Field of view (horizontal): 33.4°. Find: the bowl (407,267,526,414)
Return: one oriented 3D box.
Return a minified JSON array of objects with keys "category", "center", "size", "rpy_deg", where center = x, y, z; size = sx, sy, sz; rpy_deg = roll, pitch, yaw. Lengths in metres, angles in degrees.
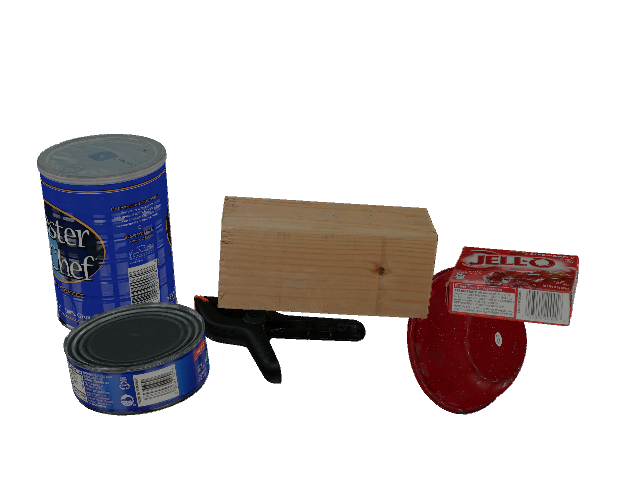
[{"category":"bowl","center":[0.171,0.107,1.148],"size":[0.161,0.162,0.055],"rpy_deg":[0,-5,-37]}]

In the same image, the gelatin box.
[{"category":"gelatin box","center":[0.142,0.031,0.783],"size":[0.089,0.030,0.073],"rpy_deg":[5,21,16]}]

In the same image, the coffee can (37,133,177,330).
[{"category":"coffee can","center":[-0.174,-0.006,0.884],"size":[0.103,0.140,0.103],"rpy_deg":[-1,24,0]}]

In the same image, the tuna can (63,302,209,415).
[{"category":"tuna can","center":[-0.111,0.071,0.652],"size":[0.086,0.034,0.086],"rpy_deg":[-5,23,2]}]

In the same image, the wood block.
[{"category":"wood block","center":[0.004,0.016,1.060],"size":[0.206,0.091,0.090],"rpy_deg":[4,20,-4]}]

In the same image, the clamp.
[{"category":"clamp","center":[-0.075,0.107,1.243],"size":[0.210,0.036,0.164],"rpy_deg":[14,22,29]}]
